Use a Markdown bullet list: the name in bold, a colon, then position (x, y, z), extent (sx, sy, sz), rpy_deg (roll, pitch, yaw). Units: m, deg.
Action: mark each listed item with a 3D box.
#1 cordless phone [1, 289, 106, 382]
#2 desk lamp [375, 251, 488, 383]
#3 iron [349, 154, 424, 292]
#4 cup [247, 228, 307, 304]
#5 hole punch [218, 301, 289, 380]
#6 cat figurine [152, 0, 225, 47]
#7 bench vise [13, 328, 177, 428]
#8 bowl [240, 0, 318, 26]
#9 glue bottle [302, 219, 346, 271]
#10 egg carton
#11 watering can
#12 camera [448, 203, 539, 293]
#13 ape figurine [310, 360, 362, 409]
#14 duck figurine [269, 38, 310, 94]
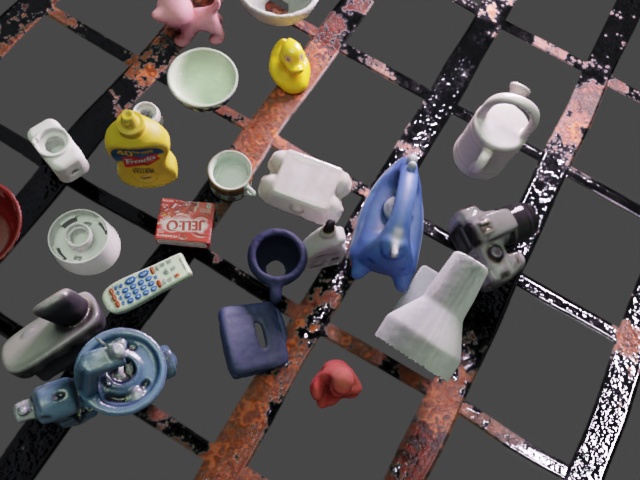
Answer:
- **cordless phone**: position (-0.384, 0.122, 0.795), extent (0.148, 0.185, 0.094), rpy_deg (-38, 79, -18)
- **desk lamp**: position (0.166, 0.110, 0.852), extent (0.118, 0.213, 0.203), rpy_deg (32, 70, 6)
- **iron**: position (0.129, -0.055, 0.946), extent (0.118, 0.141, 0.258), rpy_deg (15, 69, -1)
- **cup**: position (-0.069, 0.051, 0.908), extent (0.092, 0.095, 0.118), rpy_deg (2, 70, -6)
- **hole punch**: position (-0.100, 0.147, 0.871), extent (0.101, 0.091, 0.108), rpy_deg (-14, 72, -12)
- **cat figurine**: position (-0.240, -0.414, 1.042), extent (0.128, 0.117, 0.067), rpy_deg (-11, 72, -10)
- **bench vise**: position (-0.298, 0.196, 0.760), extent (0.208, 0.219, 0.121), rpy_deg (-39, 79, -18)
- **bowl**: position (-0.081, -0.473, 1.106), extent (0.167, 0.074, 0.167), rpy_deg (2, 70, -6)
- **glue bottle**: position (0.008, 0.003, 0.893), extent (0.078, 0.173, 0.037), rpy_deg (-12, 72, -11)
- **egg carton**: position (-0.026, -0.089, 0.977), extent (0.150, 0.069, 0.107), rpy_deg (19, 69, 0)
- **watering can**: position (0.309, -0.197, 0.991), extent (0.101, 0.194, 0.173), rpy_deg (9, 69, -3)
- **camera**: position (0.311, -0.004, 0.972), extent (0.137, 0.101, 0.143), rpy_deg (-20, 74, -13)
- **ape figurine**: position (0.027, 0.216, 0.862), extent (0.078, 0.092, 0.076), rpy_deg (16, 69, -1)
- **duck figurine**: position (-0.054, -0.335, 1.054), extent (0.077, 0.086, 0.104), rpy_deg (-15, 73, -12)
